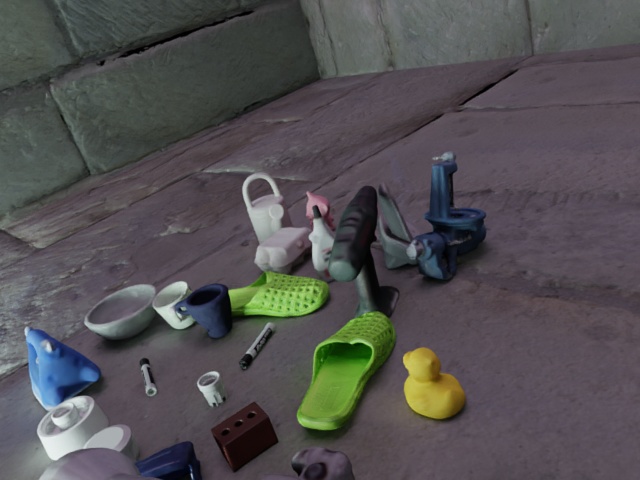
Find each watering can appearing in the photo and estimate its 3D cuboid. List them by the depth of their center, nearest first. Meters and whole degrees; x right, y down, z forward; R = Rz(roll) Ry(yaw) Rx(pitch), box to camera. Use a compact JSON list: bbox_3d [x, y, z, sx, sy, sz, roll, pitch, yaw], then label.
[{"bbox_3d":[-0.131,-0.080,1.468,0.172,0.194,0.101,9,36,45],"label":"watering can"}]

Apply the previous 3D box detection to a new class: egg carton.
[{"bbox_3d":[-0.079,0.024,1.365,0.107,0.069,0.151,2,31,38],"label":"egg carton"}]

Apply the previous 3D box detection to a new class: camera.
[{"bbox_3d":[-0.044,0.313,0.685,0.136,0.101,0.143,-2,28,31],"label":"camera"}]

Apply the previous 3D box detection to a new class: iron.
[{"bbox_3d":[-0.545,0.233,1.148,0.119,0.142,0.257,-35,29,-33],"label":"iron"}]

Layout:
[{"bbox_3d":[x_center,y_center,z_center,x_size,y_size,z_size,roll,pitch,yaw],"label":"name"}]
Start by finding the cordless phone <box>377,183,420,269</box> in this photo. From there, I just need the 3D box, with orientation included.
[{"bbox_3d":[0.160,-0.048,1.211,0.094,0.185,0.147,-16,24,5],"label":"cordless phone"}]

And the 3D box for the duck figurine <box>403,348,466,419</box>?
[{"bbox_3d":[0.156,0.196,0.815,0.078,0.086,0.104,-28,26,-21],"label":"duck figurine"}]

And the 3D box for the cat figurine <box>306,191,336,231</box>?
[{"bbox_3d":[-0.006,-0.080,1.475,0.067,0.118,0.127,-18,24,0],"label":"cat figurine"}]

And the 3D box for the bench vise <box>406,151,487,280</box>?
[{"bbox_3d":[0.245,-0.046,1.105,0.121,0.220,0.208,-1,29,33],"label":"bench vise"}]

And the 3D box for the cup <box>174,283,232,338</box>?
[{"bbox_3d":[-0.228,0.152,1.161,0.117,0.095,0.091,-14,24,8],"label":"cup"}]

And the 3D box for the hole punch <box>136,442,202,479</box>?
[{"bbox_3d":[-0.224,0.326,0.792,0.109,0.091,0.101,-22,24,-10],"label":"hole punch"}]

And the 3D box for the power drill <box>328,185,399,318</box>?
[{"bbox_3d":[0.083,0.034,1.061,0.075,0.209,0.230,-7,26,23],"label":"power drill"}]

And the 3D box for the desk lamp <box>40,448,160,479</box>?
[{"bbox_3d":[-0.186,0.327,0.612,0.202,0.214,0.118,-1,29,33],"label":"desk lamp"}]

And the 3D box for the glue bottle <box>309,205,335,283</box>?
[{"bbox_3d":[0.011,0.004,1.216,0.078,0.173,0.037,-24,25,-14],"label":"glue bottle"}]

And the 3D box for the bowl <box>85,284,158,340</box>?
[{"bbox_3d":[-0.430,0.173,1.280,0.167,0.075,0.167,-15,24,7],"label":"bowl"}]
